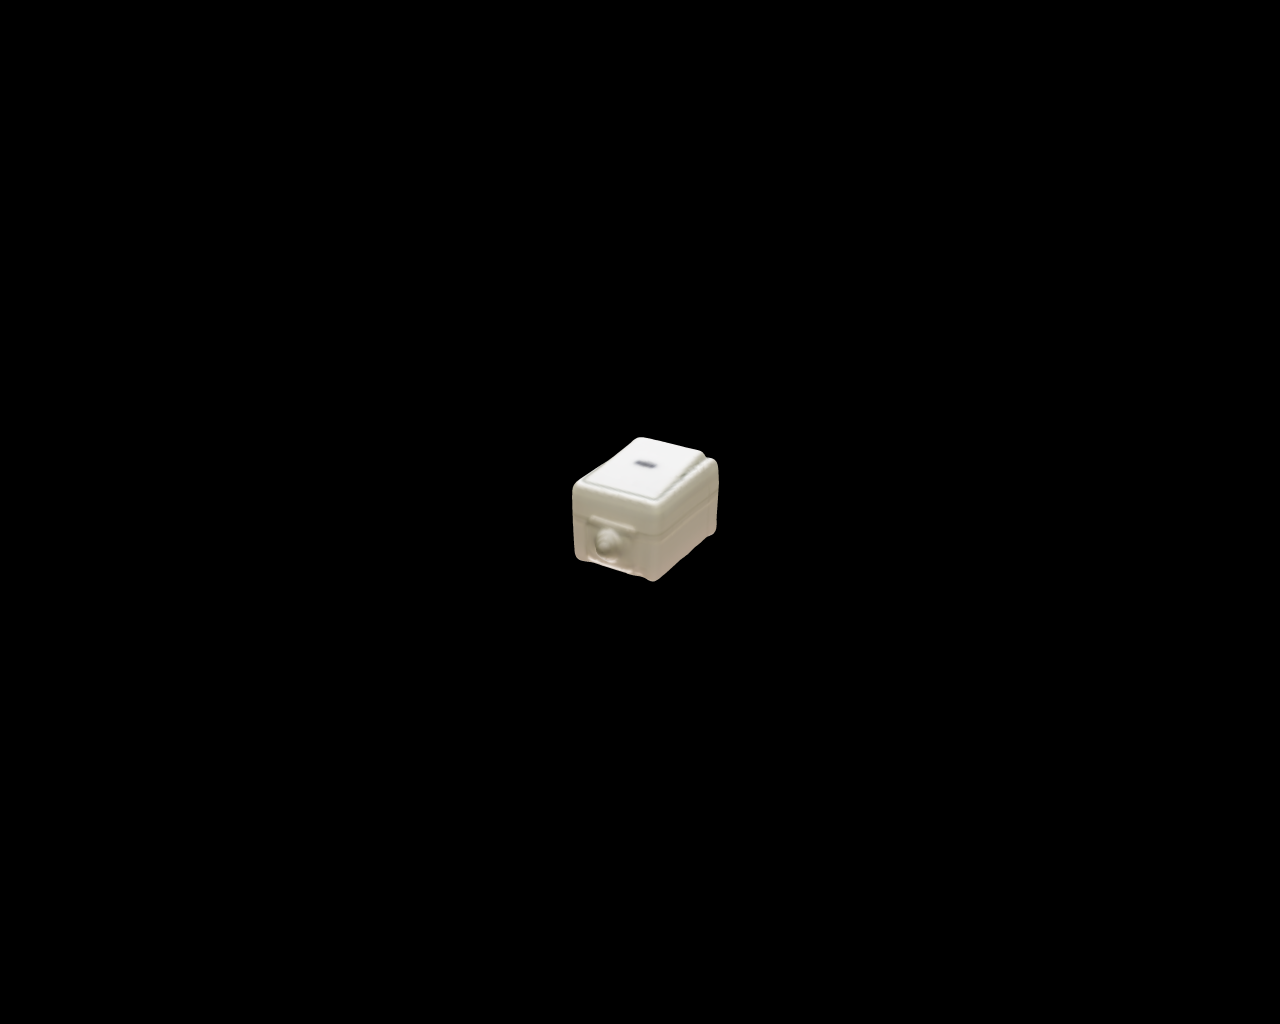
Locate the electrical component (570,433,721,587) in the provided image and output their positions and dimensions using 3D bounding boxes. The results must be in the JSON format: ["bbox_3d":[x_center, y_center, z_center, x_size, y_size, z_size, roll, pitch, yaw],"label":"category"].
[{"bbox_3d":[0.001,-0.003,0.650,0.062,0.061,0.096,16,31,28],"label":"electrical component"}]
